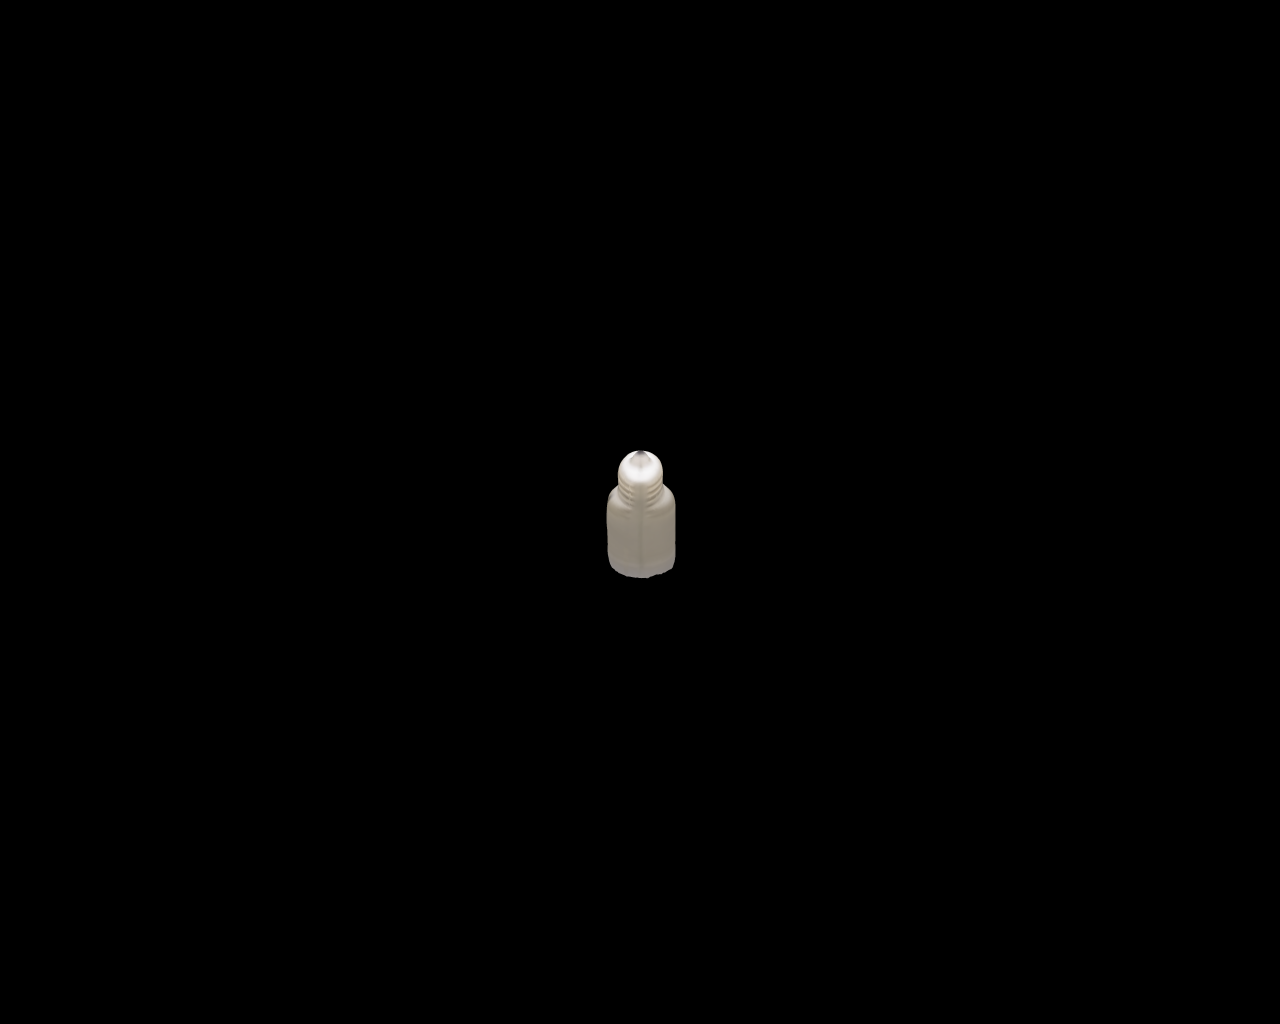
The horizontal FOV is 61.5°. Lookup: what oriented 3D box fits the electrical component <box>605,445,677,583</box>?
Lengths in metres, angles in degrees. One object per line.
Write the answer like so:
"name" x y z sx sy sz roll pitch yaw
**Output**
"electrical component" 0.001 -0.003 0.650 0.043 0.080 0.043 0 32 0
